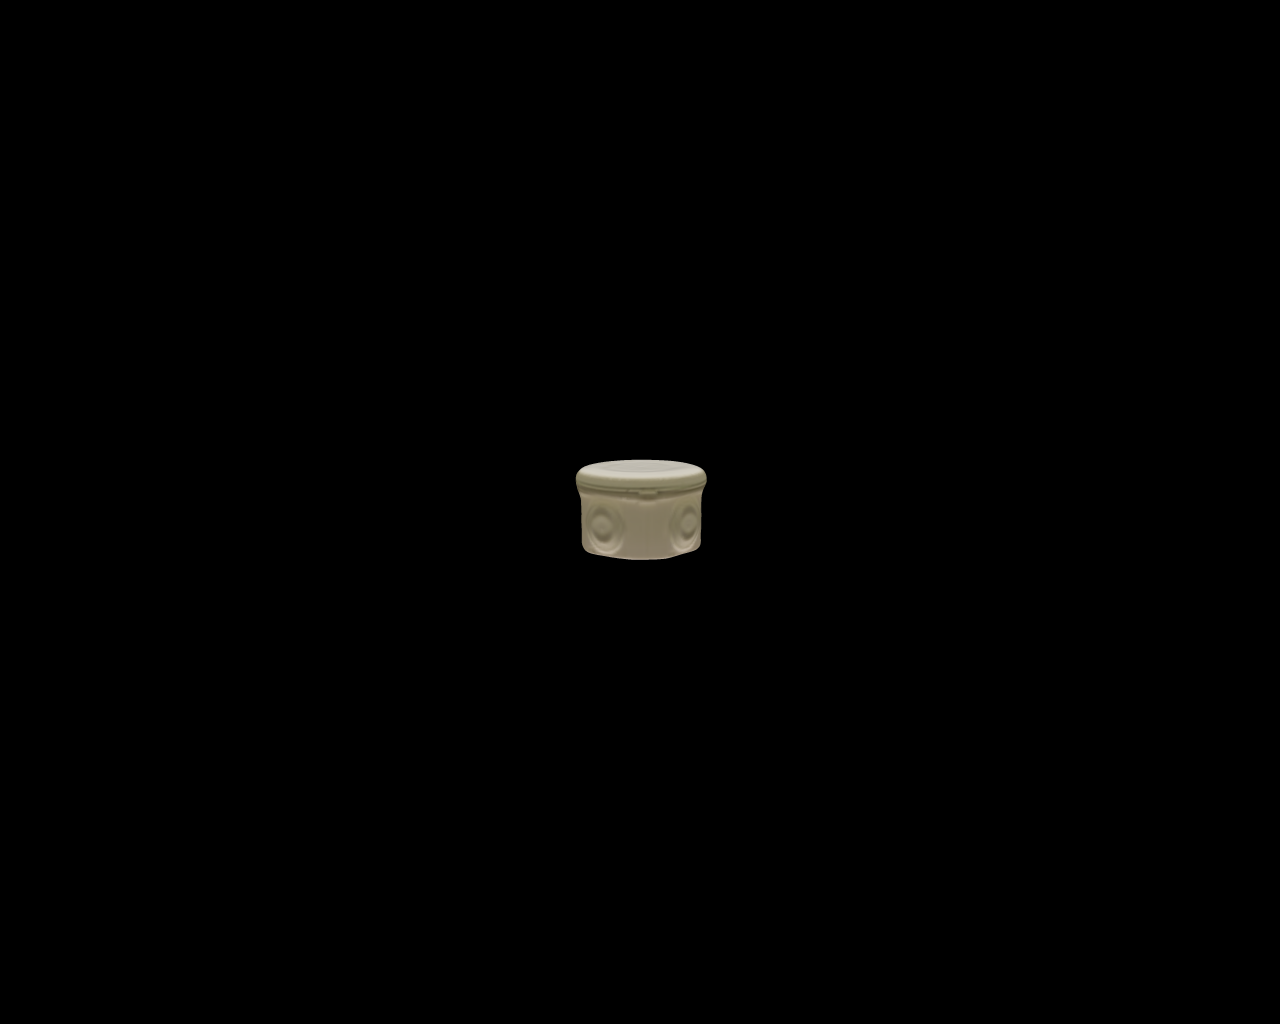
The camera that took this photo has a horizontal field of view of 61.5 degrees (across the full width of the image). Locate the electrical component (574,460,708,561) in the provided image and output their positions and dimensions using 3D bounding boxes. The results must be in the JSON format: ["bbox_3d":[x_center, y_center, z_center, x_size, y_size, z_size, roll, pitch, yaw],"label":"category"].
[{"bbox_3d":[0.001,-0.003,0.650,0.080,0.051,0.080,0,10,0],"label":"electrical component"}]
